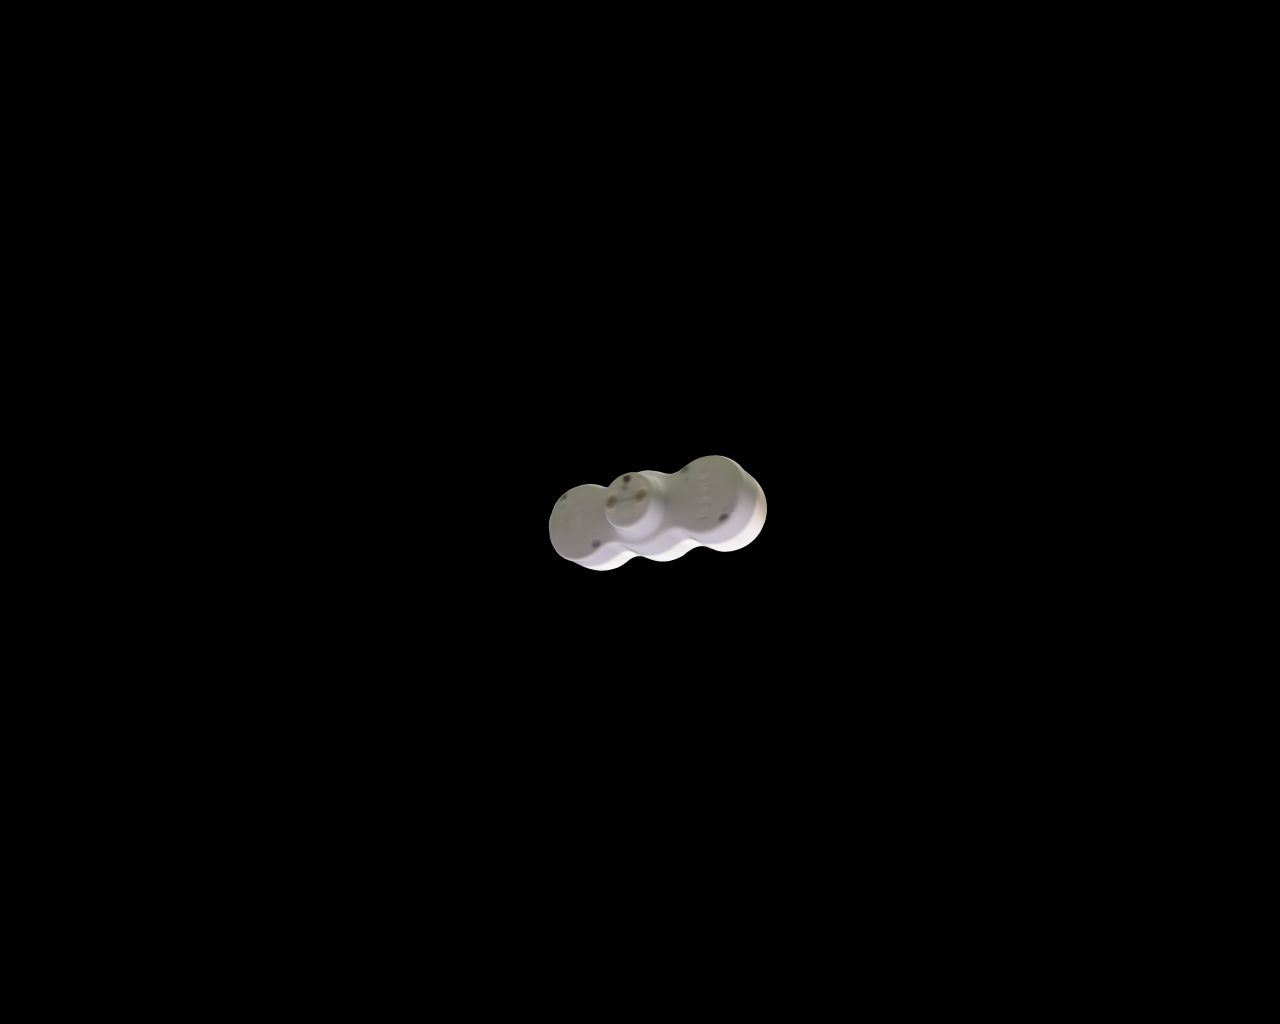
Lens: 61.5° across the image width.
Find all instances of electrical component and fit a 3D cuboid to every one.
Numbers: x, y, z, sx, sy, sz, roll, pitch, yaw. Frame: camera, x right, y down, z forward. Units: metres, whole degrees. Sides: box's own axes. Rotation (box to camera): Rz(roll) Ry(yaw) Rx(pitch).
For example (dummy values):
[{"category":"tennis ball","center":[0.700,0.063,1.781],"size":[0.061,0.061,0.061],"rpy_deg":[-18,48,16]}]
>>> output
[{"category":"electrical component","center":[0.001,-0.003,0.650],"size":[0.138,0.052,0.073],"rpy_deg":[-11,-23,27]}]
